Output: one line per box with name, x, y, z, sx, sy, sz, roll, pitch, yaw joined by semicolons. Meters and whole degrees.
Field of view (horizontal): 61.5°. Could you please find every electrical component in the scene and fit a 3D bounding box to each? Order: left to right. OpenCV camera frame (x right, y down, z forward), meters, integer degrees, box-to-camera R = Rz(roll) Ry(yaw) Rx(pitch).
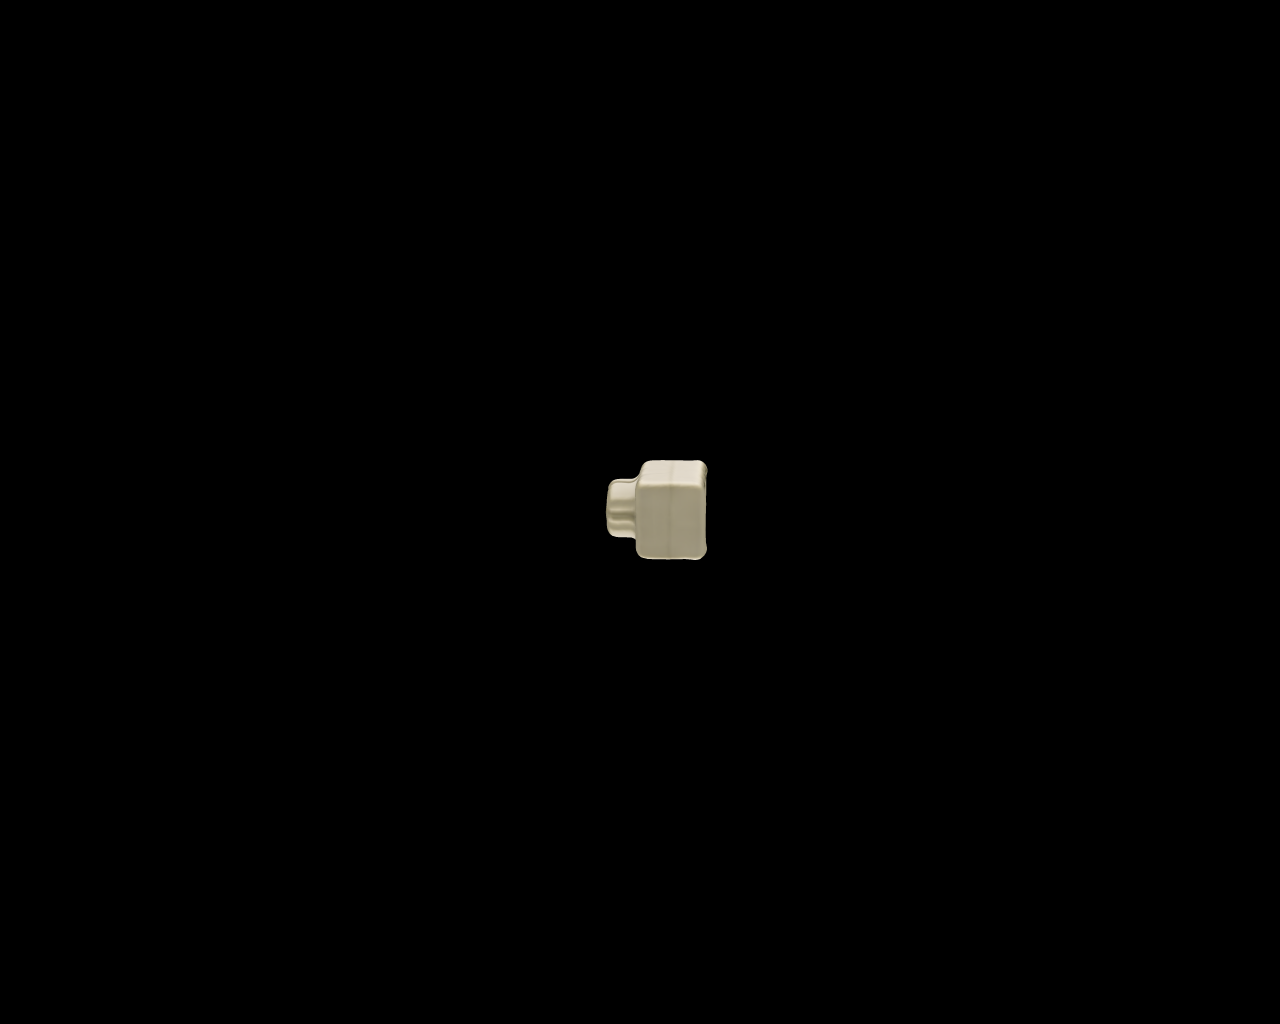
electrical component;0.001;-0.003;0.650;0.077;0.047;0.066;1;16;4
